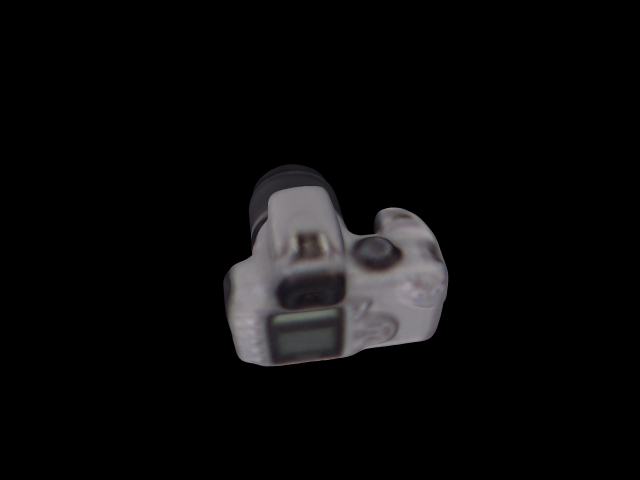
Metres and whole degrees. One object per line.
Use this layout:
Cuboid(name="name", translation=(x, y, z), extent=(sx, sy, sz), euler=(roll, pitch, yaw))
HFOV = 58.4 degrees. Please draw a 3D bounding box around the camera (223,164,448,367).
Cuboid(name="camera", translation=(0.004, 0.001, 0.400), extent=(0.143, 0.101, 0.136), euler=(-7, 47, -6))
